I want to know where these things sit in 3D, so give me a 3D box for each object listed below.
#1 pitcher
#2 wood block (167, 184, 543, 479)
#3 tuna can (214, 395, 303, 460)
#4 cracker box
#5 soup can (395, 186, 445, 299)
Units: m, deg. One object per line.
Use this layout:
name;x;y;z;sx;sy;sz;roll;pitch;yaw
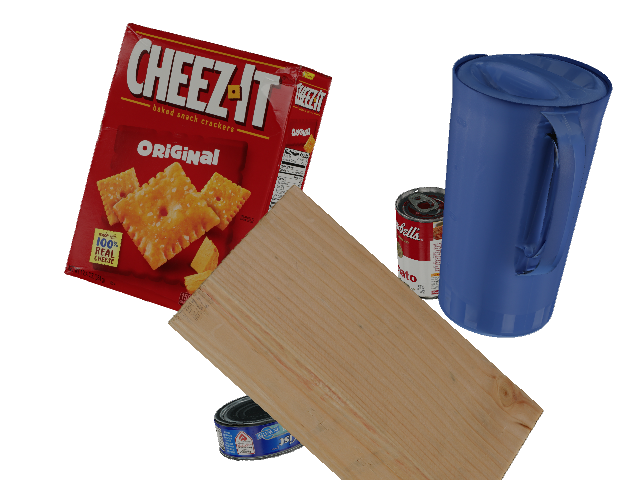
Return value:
pitcher;0.172;-0.033;0.940;0.145;0.243;0.149;20;33;27
wood block;0.020;0.078;0.659;0.090;0.206;0.090;-50;3;-32
tuna can;-0.050;0.162;0.945;0.086;0.034;0.086;-10;10;2
cracker box;-0.101;-0.051;0.861;0.164;0.214;0.072;17;6;21
soup can;0.115;0.003;1.139;0.068;0.102;0.068;-3;33;2
